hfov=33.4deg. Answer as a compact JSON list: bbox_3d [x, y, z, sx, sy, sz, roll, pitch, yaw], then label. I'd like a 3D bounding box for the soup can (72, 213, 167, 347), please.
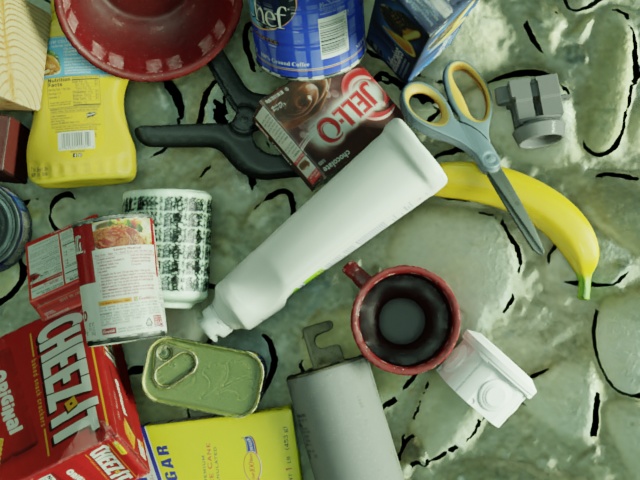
[{"bbox_3d":[-0.165,0.034,0.882,0.068,0.068,0.102,-8,85,1],"label":"soup can"}]

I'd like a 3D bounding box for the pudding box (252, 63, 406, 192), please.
[{"bbox_3d":[0.008,-0.110,0.957,0.113,0.039,0.090,-38,84,-27],"label":"pudding box"}]

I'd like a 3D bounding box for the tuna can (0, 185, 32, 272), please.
[{"bbox_3d":[-0.312,-0.011,0.984,0.086,0.034,0.086,0,86,2],"label":"tuna can"}]

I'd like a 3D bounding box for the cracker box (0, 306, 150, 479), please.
[{"bbox_3d":[-0.268,0.163,0.910,0.213,0.072,0.164,-25,46,1],"label":"cracker box"}]

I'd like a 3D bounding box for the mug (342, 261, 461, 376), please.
[{"bbox_3d":[0.065,0.063,0.940,0.117,0.081,0.093,41,88,4],"label":"mug"}]

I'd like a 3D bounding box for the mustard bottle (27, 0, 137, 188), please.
[{"bbox_3d":[-0.222,-0.146,0.978,0.096,0.058,0.191,-4,85,-1],"label":"mustard bottle"}]

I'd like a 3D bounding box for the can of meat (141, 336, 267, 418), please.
[{"bbox_3d":[-0.098,0.119,0.941,0.102,0.084,0.057,10,86,3],"label":"can of meat"}]

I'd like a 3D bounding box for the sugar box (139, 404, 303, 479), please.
[{"bbox_3d":[-0.105,0.204,0.954,0.176,0.048,0.093,-8,86,0],"label":"sugar box"}]

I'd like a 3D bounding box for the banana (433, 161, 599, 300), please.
[{"bbox_3d":[0.179,-0.026,0.965,0.198,0.037,0.069,34,87,4],"label":"banana"}]

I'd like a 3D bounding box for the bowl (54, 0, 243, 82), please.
[{"bbox_3d":[-0.150,-0.221,0.930,0.162,0.055,0.162,-7,129,-8],"label":"bowl"}]

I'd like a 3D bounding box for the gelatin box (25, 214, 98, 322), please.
[{"bbox_3d":[-0.223,0.024,0.955,0.073,0.030,0.089,-24,40,0],"label":"gelatin box"}]

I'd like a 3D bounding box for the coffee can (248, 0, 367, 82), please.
[{"bbox_3d":[-0.014,-0.223,0.918,0.103,0.140,0.103,-4,41,3],"label":"coffee can"}]

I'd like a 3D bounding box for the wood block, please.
[{"bbox_3d":[-0.355,-0.169,0.943,0.206,0.090,0.091,4,85,19],"label":"wood block"}]

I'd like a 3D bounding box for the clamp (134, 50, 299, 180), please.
[{"bbox_3d":[-0.071,-0.117,0.981,0.171,0.039,0.120,21,85,-4],"label":"clamp"}]

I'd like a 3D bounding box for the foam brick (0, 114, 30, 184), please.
[{"bbox_3d":[-0.298,-0.083,0.967,0.053,0.078,0.051,7,84,2],"label":"foam brick"}]

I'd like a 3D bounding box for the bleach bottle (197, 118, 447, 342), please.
[{"bbox_3d":[-0.006,0.001,0.929,0.251,0.102,0.068,-39,81,6],"label":"bleach bottle"}]

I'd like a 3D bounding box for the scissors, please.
[{"bbox_3d":[0.129,-0.073,0.945,0.096,0.016,0.202,-5,65,-12],"label":"scissors"}]
